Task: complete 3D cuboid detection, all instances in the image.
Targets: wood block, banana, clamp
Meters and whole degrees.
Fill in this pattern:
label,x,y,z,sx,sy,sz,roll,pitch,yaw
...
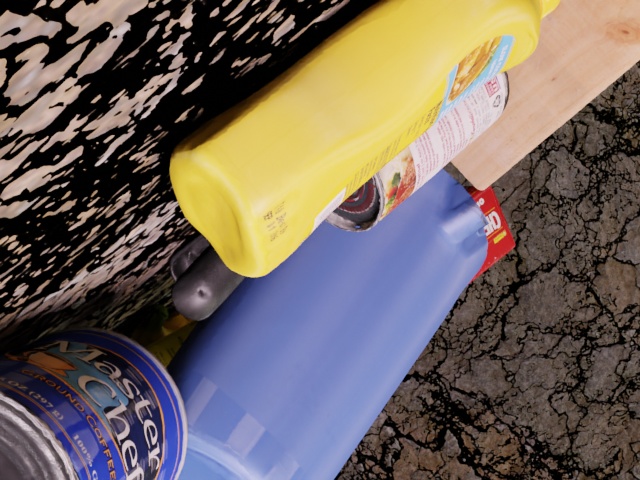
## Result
label,x,y,z,sx,sy,sz,roll,pitch,yaw
wood block,0.122,-0.117,0.538,0.090,0.090,0.206,-39,176,-24
banana,-0.113,0.071,0.882,0.070,0.037,0.197,-41,177,13
clamp,-0.020,-0.021,0.575,0.171,0.039,0.120,-44,-164,7

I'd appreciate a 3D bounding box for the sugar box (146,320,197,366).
label,x,y,z,sx,sy,sz,roll,pitch,yaw
sugar box,-0.155,0.124,0.742,0.176,0.048,0.093,-31,168,-27

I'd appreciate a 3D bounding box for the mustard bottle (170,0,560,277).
label,x,y,z,sx,sy,sz,roll,pitch,yaw
mustard bottle,0.030,-0.066,0.424,0.191,0.058,0.096,-39,174,-15

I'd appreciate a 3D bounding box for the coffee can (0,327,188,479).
label,x,y,z,sx,sy,sz,roll,pitch,yaw
coffee can,-0.125,0.098,0.461,0.103,0.103,0.140,-41,177,9

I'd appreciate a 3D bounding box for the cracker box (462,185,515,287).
label,x,y,z,sx,sy,sz,roll,pitch,yaw
cracker box,0.042,0.020,0.967,0.164,0.072,0.214,-35,-161,-31

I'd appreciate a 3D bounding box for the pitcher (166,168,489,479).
label,x,y,z,sx,sy,sz,roll,pitch,yaw
pitcher,-0.013,0.059,0.641,0.242,0.145,0.149,-53,164,-35

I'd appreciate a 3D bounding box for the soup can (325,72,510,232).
label,x,y,z,sx,sy,sz,roll,pitch,yaw
soup can,0.037,-0.060,0.522,0.102,0.068,0.069,-40,177,-29
